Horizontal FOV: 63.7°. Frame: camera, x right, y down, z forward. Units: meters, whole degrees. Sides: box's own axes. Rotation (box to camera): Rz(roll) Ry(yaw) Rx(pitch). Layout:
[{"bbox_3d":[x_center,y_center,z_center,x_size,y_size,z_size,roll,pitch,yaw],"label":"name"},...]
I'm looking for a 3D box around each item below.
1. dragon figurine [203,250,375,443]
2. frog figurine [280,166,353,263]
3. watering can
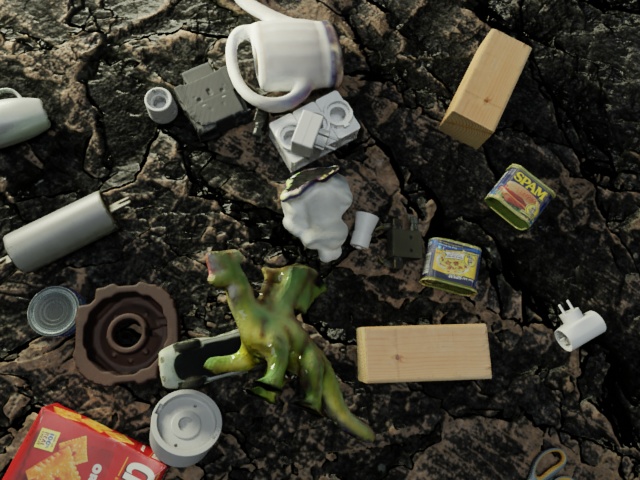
[{"bbox_3d":[-0.035,0.149,0.842,0.405,0.121,0.248,36,53,-29],"label":"dragon figurine"},{"bbox_3d":[0.003,-0.047,0.934,0.139,0.123,0.157,-35,118,-21],"label":"frog figurine"},{"bbox_3d":[-0.073,-0.391,1.003,0.225,0.102,0.354,-5,64,-11],"label":"watering can"}]
